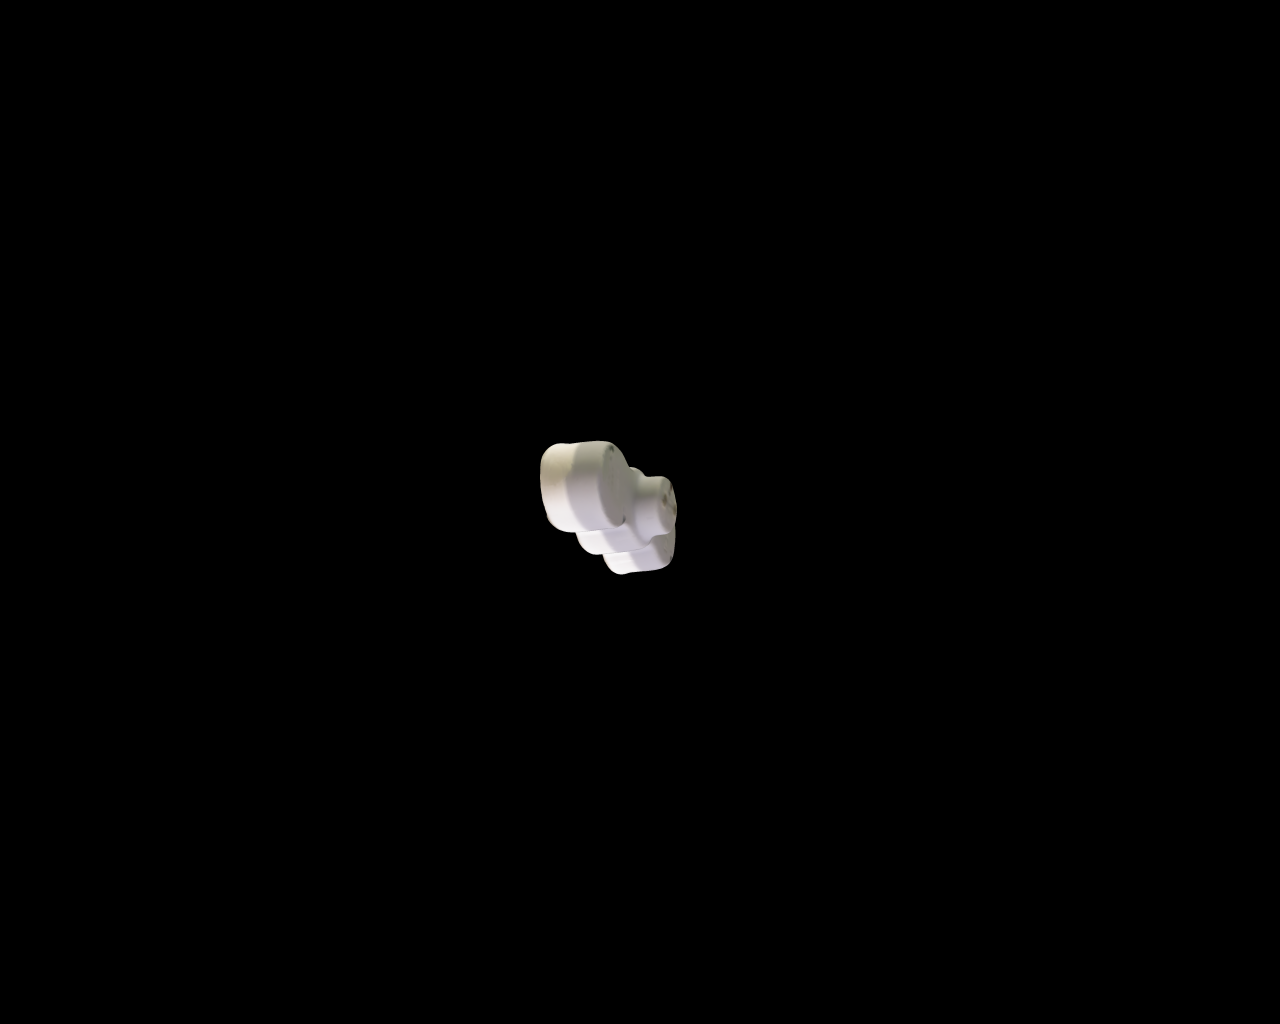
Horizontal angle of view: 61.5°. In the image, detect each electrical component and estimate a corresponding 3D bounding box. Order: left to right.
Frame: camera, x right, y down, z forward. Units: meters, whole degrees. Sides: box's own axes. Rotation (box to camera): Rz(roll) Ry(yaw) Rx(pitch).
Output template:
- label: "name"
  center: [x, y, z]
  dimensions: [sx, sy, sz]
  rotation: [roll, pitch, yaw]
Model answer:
- label: "electrical component"
  center: [0.001, -0.003, 0.650]
  dimensions: [0.074, 0.052, 0.138]
  rotation: [-7, -21, 18]
